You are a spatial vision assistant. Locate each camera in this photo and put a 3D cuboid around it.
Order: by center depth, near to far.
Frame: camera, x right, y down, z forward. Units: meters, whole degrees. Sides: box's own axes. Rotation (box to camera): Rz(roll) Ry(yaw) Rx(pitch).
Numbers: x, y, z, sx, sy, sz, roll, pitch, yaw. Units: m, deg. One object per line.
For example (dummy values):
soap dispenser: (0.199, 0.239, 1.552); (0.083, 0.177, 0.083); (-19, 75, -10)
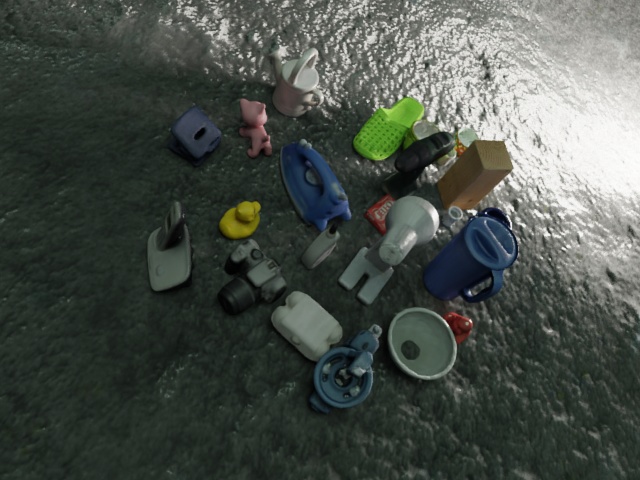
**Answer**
camera: (-0.160, 0.086, 1.236); (0.137, 0.100, 0.143); (-36, 79, -30)

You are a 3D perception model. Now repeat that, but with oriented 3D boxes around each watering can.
watering can: (-0.061, -0.419, 1.472); (0.173, 0.194, 0.101); (22, 59, -7)

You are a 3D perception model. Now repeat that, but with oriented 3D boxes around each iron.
iron: (-0.016, -0.158, 1.385); (0.119, 0.141, 0.258); (-24, 74, -27)

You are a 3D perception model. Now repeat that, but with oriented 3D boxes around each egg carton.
egg carton: (-0.029, 0.188, 1.247); (0.150, 0.069, 0.107); (40, 59, 4)

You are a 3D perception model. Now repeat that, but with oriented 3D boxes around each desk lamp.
desk lamp: (0.163, 0.022, 1.313); (0.118, 0.213, 0.203); (37, 59, 2)

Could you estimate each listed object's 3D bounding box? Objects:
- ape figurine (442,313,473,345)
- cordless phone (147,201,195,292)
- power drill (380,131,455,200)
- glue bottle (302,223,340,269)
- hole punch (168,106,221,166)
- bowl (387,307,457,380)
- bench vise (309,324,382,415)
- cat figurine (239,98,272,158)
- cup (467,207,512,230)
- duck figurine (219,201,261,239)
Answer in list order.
ape figurine: (0.325, 0.206, 1.345); (0.076, 0.092, 0.078); (12, 61, -13)
cordless phone: (-0.302, 0.015, 1.175); (0.094, 0.185, 0.147); (-5, 66, -21)
power drill: (0.236, -0.184, 1.445); (0.230, 0.208, 0.075); (-35, 79, -30)
glue bottle: (0.012, 0.005, 1.294); (0.078, 0.173, 0.037); (-37, 80, -30)
hole punch: (-0.294, -0.250, 1.367); (0.101, 0.091, 0.109); (34, 59, 0)
bowl: (0.220, 0.243, 1.301); (0.168, 0.074, 0.167); (8, 62, -15)
bench vise: (0.063, 0.242, 1.163); (0.121, 0.219, 0.207); (23, 59, -6)
cat figurine: (-0.156, -0.286, 1.417); (0.067, 0.117, 0.127); (-18, 71, -25)
cup: (0.426, -0.028, 1.497); (0.118, 0.095, 0.091); (9, 62, -14)
duck figurine: (-0.179, -0.053, 1.309); (0.105, 0.086, 0.077); (-31, 77, -29)
